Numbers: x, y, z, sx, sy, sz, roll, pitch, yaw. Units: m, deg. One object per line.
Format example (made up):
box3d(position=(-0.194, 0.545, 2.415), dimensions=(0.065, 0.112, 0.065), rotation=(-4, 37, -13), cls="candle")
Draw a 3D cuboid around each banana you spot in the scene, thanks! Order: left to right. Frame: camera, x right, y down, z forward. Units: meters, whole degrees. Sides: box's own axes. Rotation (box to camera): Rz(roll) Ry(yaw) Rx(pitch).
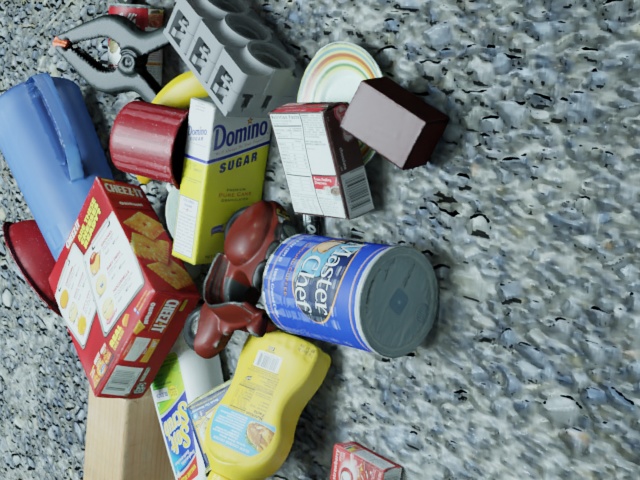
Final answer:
box3d(position=(-0.165, -0.140, 1.224), dimensions=(0.198, 0.037, 0.069), rotation=(-36, 95, 31), cls="banana")

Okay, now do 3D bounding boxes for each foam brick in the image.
box3d(position=(0.068, -0.108, 0.977), dimensions=(0.078, 0.052, 0.051), rotation=(37, 117, 21), cls="foam brick")

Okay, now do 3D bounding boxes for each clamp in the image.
box3d(position=(-0.216, -0.202, 1.262), dimensions=(0.210, 0.036, 0.164), rotation=(10, 106, 14), cls="clamp")

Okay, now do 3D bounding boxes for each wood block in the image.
box3d(position=(-0.237, 0.279, 1.346), dimensions=(0.090, 0.090, 0.206), rotation=(18, 106, 47), cls="wood block")

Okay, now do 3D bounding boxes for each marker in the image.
box3d(position=(-0.007, 0.001, 1.114), dimensions=(0.020, 0.020, 0.121), rotation=(0, 93, 49), cls="marker")

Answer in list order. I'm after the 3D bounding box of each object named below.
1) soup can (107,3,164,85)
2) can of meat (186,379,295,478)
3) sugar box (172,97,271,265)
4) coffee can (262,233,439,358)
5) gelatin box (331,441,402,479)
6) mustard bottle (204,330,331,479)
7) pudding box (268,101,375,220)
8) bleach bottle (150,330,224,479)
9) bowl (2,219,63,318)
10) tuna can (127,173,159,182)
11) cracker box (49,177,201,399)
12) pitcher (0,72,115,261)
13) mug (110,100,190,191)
box3d(position=(-0.227, -0.238, 1.314), dimensions=(0.069, 0.068, 0.102), rotation=(15, 105, 48), cls="soup can")
box3d(position=(-0.090, 0.203, 1.174), dimensions=(0.102, 0.057, 0.084), rotation=(-28, 65, 10), cls="can of meat")
box3d(position=(-0.105, -0.066, 1.165), dimensions=(0.048, 0.093, 0.176), rotation=(24, 111, 38), cls="sugar box")
box3d(position=(0.027, 0.050, 1.015), dimensions=(0.141, 0.102, 0.103), rotation=(8, 99, 49), cls="coffee can")
box3d(position=(0.042, 0.257, 1.068), dimensions=(0.073, 0.030, 0.089), rotation=(19, 107, 47), cls="gelatin box")
box3d(position=(-0.067, 0.189, 1.103), dimensions=(0.096, 0.058, 0.191), rotation=(16, 74, 35), cls="mustard bottle")
box3d(position=(0.001, -0.079, 1.045), dimensions=(0.090, 0.039, 0.113), rotation=(9, 117, 52), cls="pudding box")
box3d(position=(-0.140, 0.231, 1.254), dimensions=(0.103, 0.067, 0.251), rotation=(-23, 78, 45), cls="bleach bottle")
box3d(position=(-0.363, 0.028, 1.460), dimensions=(0.055, 0.162, 0.162), rotation=(-34, 61, 1), cls="bowl")
box3d(position=(-0.214, -0.115, 1.333), dimensions=(0.086, 0.033, 0.086), rotation=(5, 96, 49), cls="tuna can")
box3d(position=(-0.234, 0.055, 1.254), dimensions=(0.164, 0.071, 0.214), rotation=(-59, 43, 25), cls="cracker box")
box3d(position=(-0.337, -0.092, 1.403), dimensions=(0.145, 0.149, 0.243), rotation=(-35, 68, 17), cls="pitcher")
box3d(position=(-0.174, -0.102, 1.181), dimensions=(0.082, 0.117, 0.093), rotation=(14, 71, 19), cls="mug")
